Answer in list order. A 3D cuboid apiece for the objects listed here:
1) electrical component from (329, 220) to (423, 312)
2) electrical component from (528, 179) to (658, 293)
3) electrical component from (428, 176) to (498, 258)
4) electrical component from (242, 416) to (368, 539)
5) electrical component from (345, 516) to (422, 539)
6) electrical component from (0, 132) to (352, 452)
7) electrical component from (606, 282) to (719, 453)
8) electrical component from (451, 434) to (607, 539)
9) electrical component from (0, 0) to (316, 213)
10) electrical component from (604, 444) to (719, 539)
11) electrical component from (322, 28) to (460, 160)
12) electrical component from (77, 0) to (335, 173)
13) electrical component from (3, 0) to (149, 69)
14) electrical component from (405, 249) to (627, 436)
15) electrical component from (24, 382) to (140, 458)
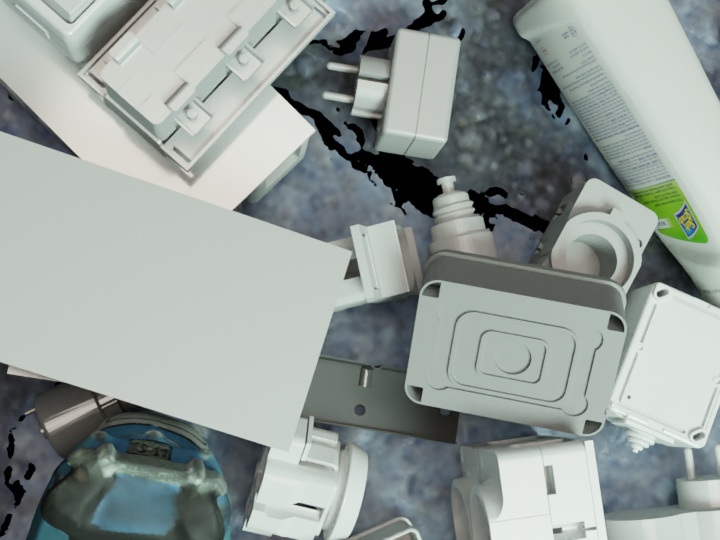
[{"bbox_3d":[0.000,0.000,0.630,0.064,0.081,0.042,-13,83,15],"label":"electrical component"},{"bbox_3d":[0.134,-0.004,0.651,0.050,0.055,0.089,30,81,-2],"label":"electrical component"},{"bbox_3d":[0.061,-0.018,0.653,0.040,0.040,0.078,-11,84,-8],"label":"electrical component"},{"bbox_3d":[-0.030,0.121,0.613,0.057,0.058,0.078,15,122,-8],"label":"electrical component"},{"bbox_3d":[0.000,0.212,0.609,0.109,0.056,0.108,-22,86,-8],"label":"electrical component"},{"bbox_3d":[-0.112,0.014,0.553,0.186,0.060,0.105,19,80,-7],"label":"electrical component"},{"bbox_3d":[0.178,0.064,0.644,0.062,0.061,0.096,24,81,-3],"label":"electrical component"},{"bbox_3d":[0.097,0.190,0.597,0.060,0.105,0.186,-6,84,-7],"label":"electrical component"},{"bbox_3d":[-0.131,-0.104,0.632,0.186,0.060,0.105,45,80,1],"label":"electrical component"},{"bbox_3d":[0.210,0.142,0.642,0.138,0.052,0.073,-5,83,-7],"label":"electrical component"},{"bbox_3d":[0.016,-0.109,0.656,0.077,0.047,0.065,9,82,-5],"label":"electrical component"},{"bbox_3d":[-0.082,-0.125,0.576,0.079,0.063,0.121,41,80,0],"label":"electrical component"},{"bbox_3d":[-0.143,-0.168,0.576,0.062,0.061,0.096,41,80,1],"label":"electrical component"},{"bbox_3d":[0.086,0.038,0.600,0.113,0.057,0.078,10,112,6],"label":"electrical component"},{"bbox_3d":[-0.150,0.076,0.618,0.078,0.040,0.040,-26,86,-9],"label":"electrical component"}]
